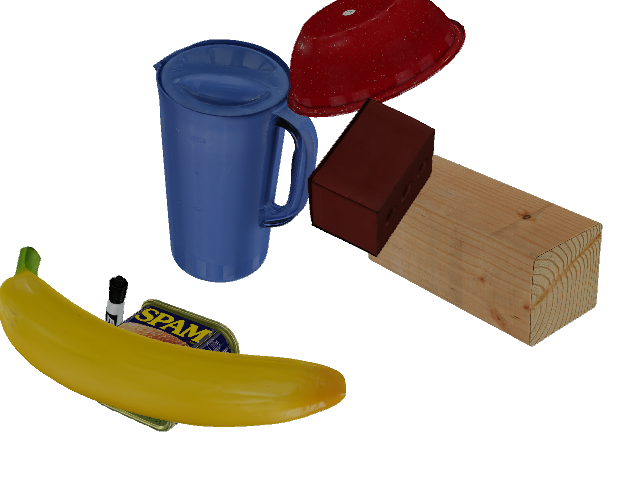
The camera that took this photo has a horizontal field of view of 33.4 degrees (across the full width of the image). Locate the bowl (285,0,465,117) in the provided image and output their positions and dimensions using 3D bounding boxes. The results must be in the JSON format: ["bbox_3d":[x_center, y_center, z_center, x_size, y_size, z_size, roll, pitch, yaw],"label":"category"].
[{"bbox_3d":[0.036,-0.168,0.890,0.162,0.055,0.162,-20,28,11],"label":"bowl"}]

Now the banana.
[{"bbox_3d":[-0.088,0.054,0.524,0.198,0.069,0.037,22,-38,17],"label":"banana"}]

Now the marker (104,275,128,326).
[{"bbox_3d":[-0.214,0.085,1.102,0.020,0.121,0.020,10,35,-7],"label":"marker"}]

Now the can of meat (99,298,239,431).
[{"bbox_3d":[-0.130,0.098,0.850,0.102,0.057,0.083,17,34,29],"label":"can of meat"}]

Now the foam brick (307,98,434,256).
[{"bbox_3d":[0.033,-0.040,0.685,0.051,0.078,0.053,25,-28,18],"label":"foam brick"}]

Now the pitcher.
[{"bbox_3d":[-0.093,-0.070,1.104,0.145,0.243,0.149,-7,44,-14],"label":"pitcher"}]

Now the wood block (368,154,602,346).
[{"bbox_3d":[0.143,0.001,0.976,0.090,0.090,0.206,-25,36,-32],"label":"wood block"}]
